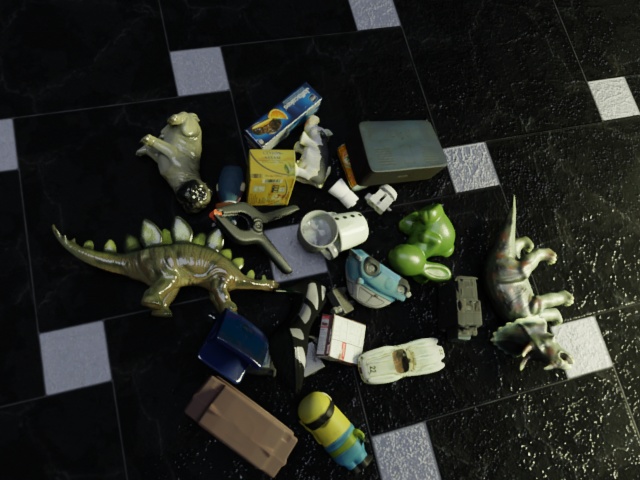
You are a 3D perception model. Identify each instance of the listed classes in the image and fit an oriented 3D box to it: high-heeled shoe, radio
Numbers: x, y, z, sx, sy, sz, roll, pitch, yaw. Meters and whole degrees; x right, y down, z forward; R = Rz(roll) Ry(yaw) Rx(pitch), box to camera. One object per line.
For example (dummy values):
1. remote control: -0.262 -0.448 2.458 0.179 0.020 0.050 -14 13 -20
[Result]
1. high-heeled shoe: -0.026 0.191 1.103 0.145 0.086 0.249 11 58 -36
2. radio: 0.176 -0.205 1.249 0.229 0.073 0.131 -9 74 -31

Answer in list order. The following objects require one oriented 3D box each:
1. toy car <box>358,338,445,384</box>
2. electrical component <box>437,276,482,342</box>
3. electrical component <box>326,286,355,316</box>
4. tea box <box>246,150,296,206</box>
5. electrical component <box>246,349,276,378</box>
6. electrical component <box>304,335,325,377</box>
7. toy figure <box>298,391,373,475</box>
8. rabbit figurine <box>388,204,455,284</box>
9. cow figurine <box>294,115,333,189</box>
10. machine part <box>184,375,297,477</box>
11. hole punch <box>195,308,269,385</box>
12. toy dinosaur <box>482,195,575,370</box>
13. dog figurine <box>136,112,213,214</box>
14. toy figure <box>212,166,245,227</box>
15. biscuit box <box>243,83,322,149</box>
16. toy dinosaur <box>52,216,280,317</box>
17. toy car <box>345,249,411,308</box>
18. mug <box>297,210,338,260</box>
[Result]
1. toy car: 0.177 0.257 1.143 0.202 0.056 0.073 -7 75 -19
2. electrical component: 0.303 0.154 1.174 0.058 0.115 0.134 3 72 -7
3. electrical component: 0.042 0.130 1.156 0.063 0.021 0.094 59 29 10
4. tea box: -0.109 -0.131 1.157 0.098 0.169 0.068 0 75 -12
5. electrical component: -0.146 0.241 1.104 0.119 0.047 0.075 6 72 -8
6. electrical component: -0.031 0.245 1.124 0.102 0.045 0.078 -19 76 -14
7. toy figure: 0.031 0.381 1.072 0.082 0.089 0.180 -36 80 -23
8. rabbit figurine: 0.217 0.027 1.198 0.170 0.121 0.159 -40 106 -32
9. cow figurine: -0.011 -0.207 1.249 0.098 0.068 0.167 19 75 -10
10. machine part: -0.146 0.338 0.994 0.201 0.201 0.087 37 71 2
11. hole punch: -0.156 0.193 1.020 0.142 0.092 0.116 36 43 -12
12. toy dinosaur: 0.441 0.104 1.218 0.192 0.131 0.405 -15 71 -14
13. dog figurine: -0.284 -0.171 1.187 0.172 0.121 0.190 -45 100 -15
14. toy figure: -0.198 -0.087 1.187 0.057 0.064 0.154 16 72 -45
15. biscuit box: -0.086 -0.282 1.263 0.063 0.059 0.203 45 71 5
16. toy dinosaur: -0.308 0.056 1.106 0.471 0.105 0.198 8 65 -17
17. toy car: 0.112 0.094 1.174 0.161 0.109 0.103 35 95 -13
18. mug: -0.002 -0.004 1.171 0.081 0.107 0.109 -42 89 -17
